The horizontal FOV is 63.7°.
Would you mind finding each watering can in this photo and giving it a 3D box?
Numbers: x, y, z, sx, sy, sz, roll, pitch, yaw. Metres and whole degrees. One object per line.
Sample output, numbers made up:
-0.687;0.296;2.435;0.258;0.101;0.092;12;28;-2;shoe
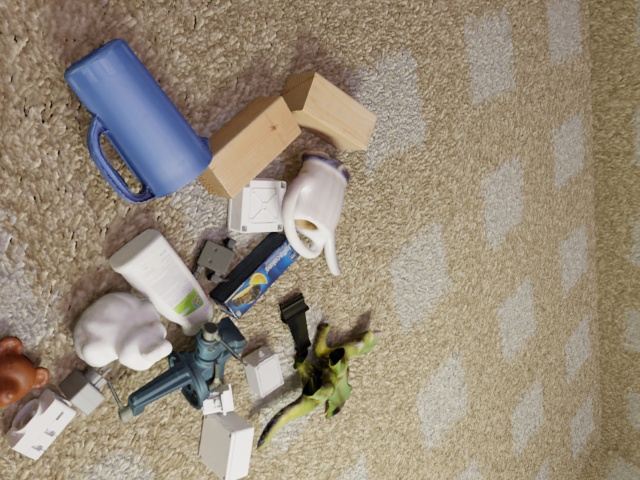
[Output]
0.004;-0.058;1.155;0.342;0.104;0.227;48;55;-60;watering can

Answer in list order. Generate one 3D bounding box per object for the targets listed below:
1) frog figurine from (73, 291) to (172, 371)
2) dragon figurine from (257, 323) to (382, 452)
-0.328;0.158;0.857;0.139;0.160;0.121;-29;117;-34;frog figurine
0.017;0.365;1.259;0.416;0.123;0.238;-50;136;-21;dragon figurine
